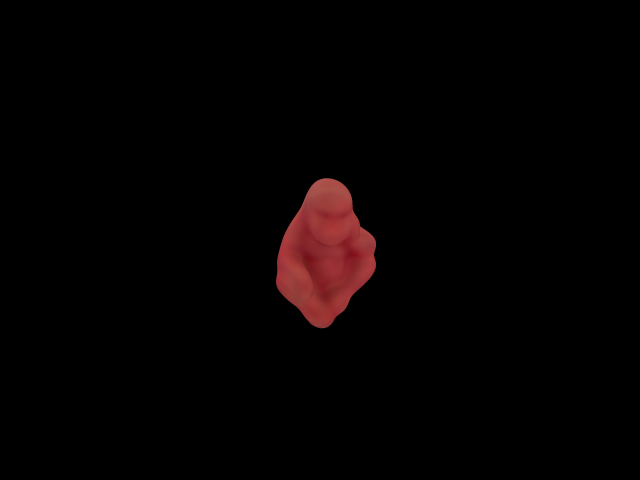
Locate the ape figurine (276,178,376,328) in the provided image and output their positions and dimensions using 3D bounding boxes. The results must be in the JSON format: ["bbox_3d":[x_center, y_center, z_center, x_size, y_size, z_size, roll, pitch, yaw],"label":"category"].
[{"bbox_3d":[0.004,0.001,0.400,0.078,0.092,0.076,-10,34,-15],"label":"ape figurine"}]
